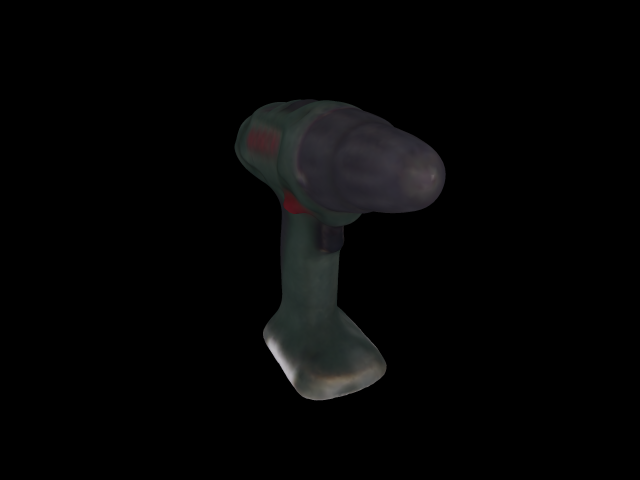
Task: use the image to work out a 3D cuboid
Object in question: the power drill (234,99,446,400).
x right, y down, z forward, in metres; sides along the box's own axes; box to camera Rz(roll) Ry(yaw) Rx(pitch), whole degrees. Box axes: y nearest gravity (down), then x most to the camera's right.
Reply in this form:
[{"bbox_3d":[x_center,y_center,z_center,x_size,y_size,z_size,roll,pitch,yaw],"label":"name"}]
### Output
[{"bbox_3d":[0.004,0.001,0.400,0.076,0.208,0.228,-14,32,-23],"label":"power drill"}]
